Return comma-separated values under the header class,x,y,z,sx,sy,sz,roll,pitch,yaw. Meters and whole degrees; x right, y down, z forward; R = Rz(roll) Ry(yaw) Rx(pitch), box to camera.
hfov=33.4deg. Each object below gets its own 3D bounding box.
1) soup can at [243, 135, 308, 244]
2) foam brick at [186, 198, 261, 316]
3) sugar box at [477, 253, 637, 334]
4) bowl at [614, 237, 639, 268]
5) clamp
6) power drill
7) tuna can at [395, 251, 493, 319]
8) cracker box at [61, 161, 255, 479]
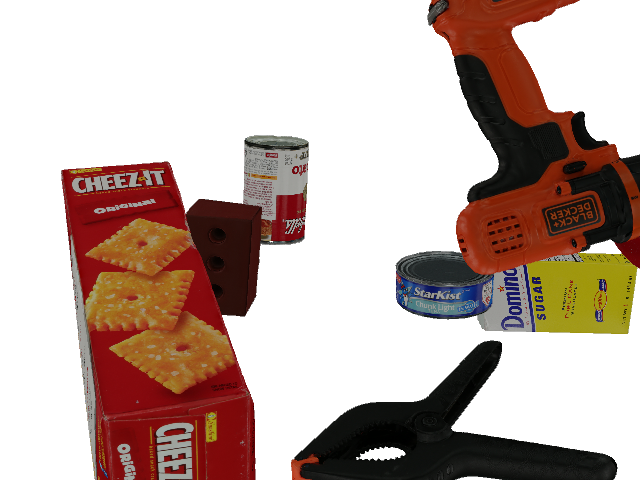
class,x,y,z,sx,sy,sz,roll,pitch,yaw
soup can,-0.048,-0.053,1.098,0.068,0.102,0.068,3,15,-1
foam brick,-0.076,0.012,0.824,0.053,0.078,0.051,5,14,6
sugar box,0.280,0.062,1.269,0.176,0.093,0.048,0,19,-4
bowl,0.351,-0.003,1.041,0.162,0.055,0.162,0,18,0
clamp,0.077,0.134,0.752,0.209,0.036,0.165,-9,29,-11
power drill,0.157,-0.086,0.673,0.184,0.187,0.057,-16,-1,-5
tuna can,0.108,0.038,0.929,0.086,0.034,0.086,0,18,0
cracker box,-0.089,0.079,0.566,0.072,0.164,0.214,-7,34,-14
